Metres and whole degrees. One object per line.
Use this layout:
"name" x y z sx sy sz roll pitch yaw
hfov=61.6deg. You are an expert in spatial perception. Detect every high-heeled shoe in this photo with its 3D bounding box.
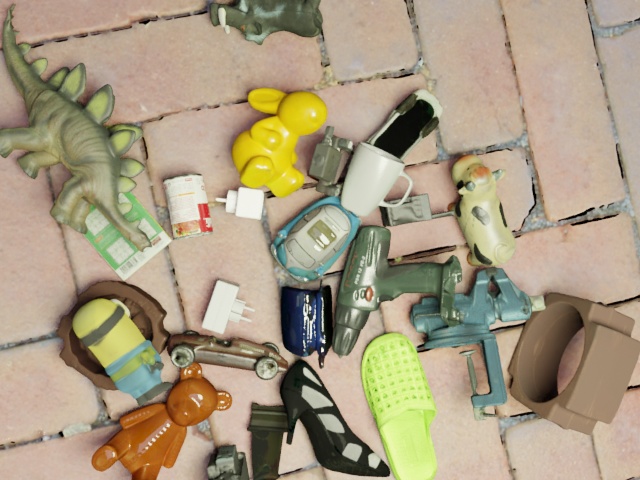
"high-heeled shoe" 0.031 0.314 0.937 0.248 0.086 0.145 32 50 -25

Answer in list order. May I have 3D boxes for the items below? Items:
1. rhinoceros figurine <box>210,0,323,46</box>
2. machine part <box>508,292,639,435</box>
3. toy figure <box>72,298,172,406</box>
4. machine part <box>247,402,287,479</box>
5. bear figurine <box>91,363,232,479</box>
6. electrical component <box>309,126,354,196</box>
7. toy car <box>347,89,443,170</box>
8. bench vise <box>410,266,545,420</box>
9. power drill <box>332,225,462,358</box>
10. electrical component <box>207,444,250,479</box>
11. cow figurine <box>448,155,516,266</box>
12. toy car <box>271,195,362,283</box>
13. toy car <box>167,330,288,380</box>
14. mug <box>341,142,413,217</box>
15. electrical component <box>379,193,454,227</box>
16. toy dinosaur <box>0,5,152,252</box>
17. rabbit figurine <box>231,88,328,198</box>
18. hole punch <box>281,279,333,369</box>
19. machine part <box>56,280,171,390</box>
"rhinoceros figurine" -0.089 -0.385 0.909 0.190 0.073 0.112 3 101 -6
"machine part" 0.409 0.196 0.878 0.087 0.201 0.201 20 89 -6
"toy figure" -0.305 0.170 0.830 0.082 0.089 0.180 -33 88 -11
"machine part" -0.089 0.353 0.928 0.084 0.039 0.138 7 89 -9
"bear figurine" -0.247 0.305 0.875 0.196 0.132 0.120 -40 97 3
"electrical component" 0.020 -0.123 0.865 0.045 0.078 0.102 17 87 18
"toy car" 0.130 -0.172 0.930 0.073 0.056 0.201 42 89 -9
"bench vise" 0.272 0.173 0.900 0.224 0.128 0.240 -7 73 4
"power drill" 0.125 0.094 0.889 0.208 0.086 0.232 3 82 36
"electrical component" -0.148 0.413 0.886 0.058 0.115 0.134 -9 93 -6
"cow figurine" 0.271 -0.049 0.904 0.085 0.127 0.194 -21 95 -7
"toy car" -0.002 -0.003 0.899 0.161 0.103 0.109 -42 94 0
"toy car" -0.152 0.186 0.895 0.202 0.089 0.053 8 94 -2
"mug" 0.088 -0.088 0.868 0.110 0.081 0.107 29 108 6
"electrical component" 0.167 -0.053 0.923 0.119 0.075 0.047 -11 91 1
"toy dinosaur" -0.412 -0.177 0.873 0.198 0.105 0.471 -39 88 -11
"rabbit figurine" -0.057 -0.176 0.875 0.173 0.122 0.162 -42 49 29
"hole punch" -0.026 0.132 0.896 0.092 0.116 0.142 2 90 5
"machine part" -0.342 0.156 0.901 0.179 0.056 0.179 0 89 -4
